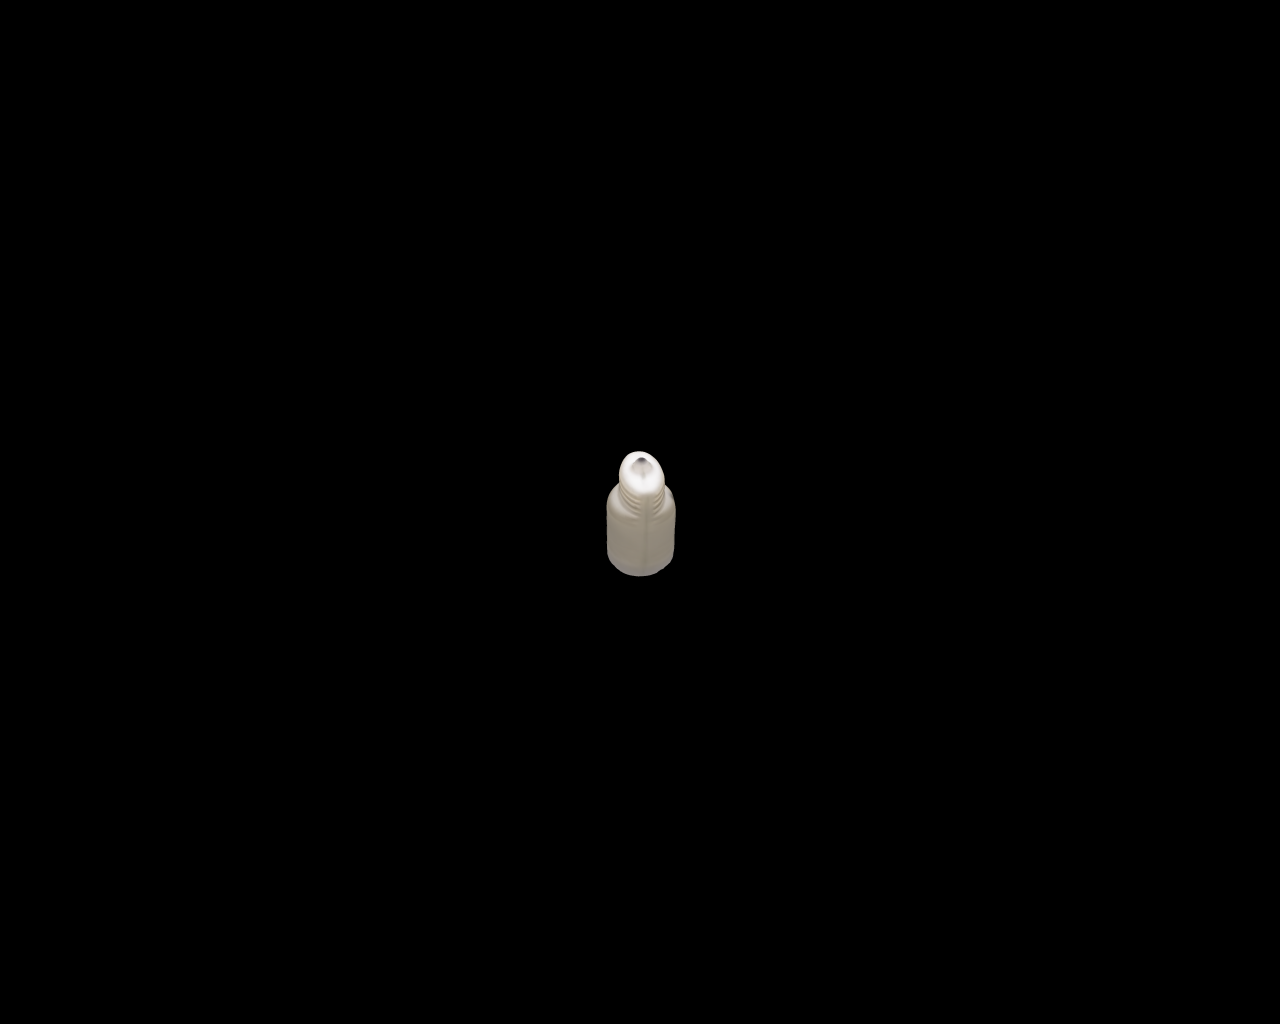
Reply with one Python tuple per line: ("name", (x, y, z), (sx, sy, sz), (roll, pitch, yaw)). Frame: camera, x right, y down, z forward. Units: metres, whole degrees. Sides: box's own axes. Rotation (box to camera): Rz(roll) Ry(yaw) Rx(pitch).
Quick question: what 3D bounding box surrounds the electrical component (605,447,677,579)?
("electrical component", (0.001, -0.003, 0.650), (0.043, 0.080, 0.043), (0, 43, 0))
